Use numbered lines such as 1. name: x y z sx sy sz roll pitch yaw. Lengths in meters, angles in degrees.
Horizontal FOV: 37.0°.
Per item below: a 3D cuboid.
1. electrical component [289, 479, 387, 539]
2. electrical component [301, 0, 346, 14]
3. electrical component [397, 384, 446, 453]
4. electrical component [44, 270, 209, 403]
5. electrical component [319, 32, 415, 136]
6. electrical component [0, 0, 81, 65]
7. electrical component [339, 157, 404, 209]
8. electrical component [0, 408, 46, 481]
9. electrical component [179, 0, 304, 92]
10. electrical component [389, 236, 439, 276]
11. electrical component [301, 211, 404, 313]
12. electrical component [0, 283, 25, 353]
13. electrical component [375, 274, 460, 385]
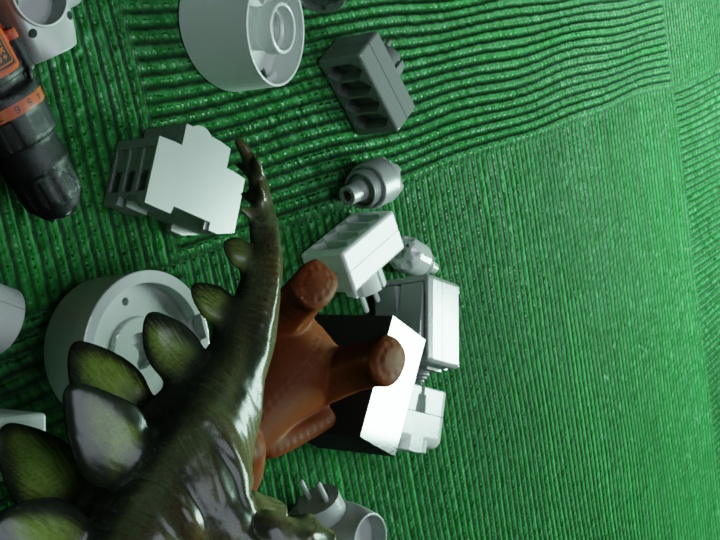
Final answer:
1. electrical component: -0.027 0.203 0.882 0.044 0.077 0.079 -46 123 -41
2. electrical component: -0.031 -0.253 0.908 0.055 0.055 0.047 49 49 -39
3. electrical component: 0.032 0.133 0.978 0.095 0.054 0.059 21 73 -50
4. electrical component: -0.162 0.054 0.727 0.108 0.060 0.108 1 89 -51
5. electrical component: 0.015 -0.178 0.968 0.075 0.047 0.083 -57 131 -35
6. electrical component: -0.205 -0.180 0.690 0.079 0.044 0.077 -44 122 -43
7. electrical component: 0.007 -0.074 0.958 0.062 0.043 0.043 -29 112 -47
8. electrical component: -0.236 0.088 0.643 0.083 0.047 0.075 1 88 -52
9. electrical component: -0.088 -0.190 0.844 0.099 0.064 0.099 4 90 -65
10. electrical component: 0.055 -0.009 1.025 0.061 0.035 0.035 24 70 -51
11. electrical component: 0.000 0.000 0.945 0.083 0.047 0.075 -41 121 -44
12. electrical component: -0.245 0.019 0.637 0.081 0.043 0.043 29 67 -48
13. electrical component: 0.050 0.056 0.987 0.061 0.062 0.096 19 67 -50
